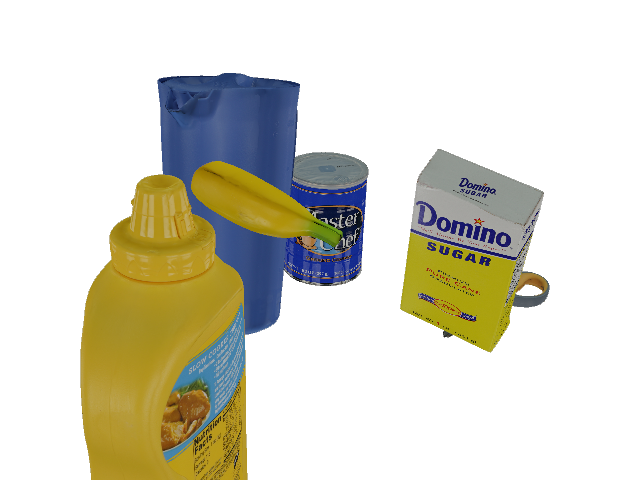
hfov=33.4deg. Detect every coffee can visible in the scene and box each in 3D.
[{"bbox_3d":[0.005,-0.028,1.348,0.103,0.140,0.103,2,27,-1],"label":"coffee can"}]

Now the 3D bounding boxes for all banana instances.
[{"bbox_3d":[-0.060,-0.030,0.794,0.069,0.037,0.198,38,-5,-32],"label":"banana"}]

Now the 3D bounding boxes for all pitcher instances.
[{"bbox_3d":[-0.084,-0.040,1.031,0.149,0.243,0.145,-1,14,-15],"label":"pitcher"}]

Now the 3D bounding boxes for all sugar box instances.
[{"bbox_3d":[0.119,0.013,0.877,0.093,0.048,0.176,24,-33,18],"label":"sugar box"}]

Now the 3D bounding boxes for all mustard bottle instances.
[{"bbox_3d":[-0.063,0.064,0.447,0.058,0.192,0.096,12,28,18],"label":"mustard bottle"}]

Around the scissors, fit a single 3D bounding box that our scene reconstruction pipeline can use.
[{"bbox_3d":[0.155,0.051,1.072,0.201,0.016,0.096,-11,37,-44],"label":"scissors"}]
